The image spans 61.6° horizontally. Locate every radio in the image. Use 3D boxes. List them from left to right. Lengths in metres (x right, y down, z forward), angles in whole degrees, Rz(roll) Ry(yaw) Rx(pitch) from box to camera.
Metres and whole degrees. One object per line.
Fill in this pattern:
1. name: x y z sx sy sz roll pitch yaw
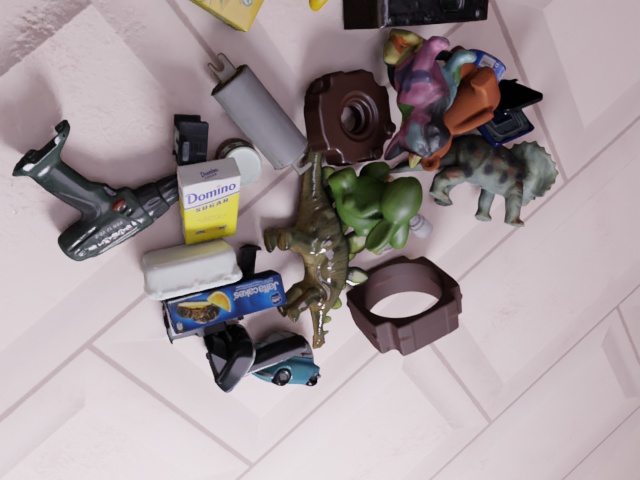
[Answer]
1. radio: 0.165 -0.400 0.912 0.230 0.131 0.073 -14 115 -19

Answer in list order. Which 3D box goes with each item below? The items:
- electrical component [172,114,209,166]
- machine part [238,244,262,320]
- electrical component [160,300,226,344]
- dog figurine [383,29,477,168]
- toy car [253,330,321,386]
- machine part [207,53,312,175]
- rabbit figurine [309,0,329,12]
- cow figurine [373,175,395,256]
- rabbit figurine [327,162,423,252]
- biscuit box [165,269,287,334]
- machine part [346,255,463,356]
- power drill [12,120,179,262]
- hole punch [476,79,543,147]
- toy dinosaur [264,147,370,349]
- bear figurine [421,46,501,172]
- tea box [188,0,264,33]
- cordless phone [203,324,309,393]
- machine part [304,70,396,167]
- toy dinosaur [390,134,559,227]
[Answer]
1. electrical component: -0.205 -0.156 0.855 0.048 0.119 0.074 -1 109 -24
2. machine part: -0.138 0.076 1.017 0.039 0.084 0.138 9 100 8
3. electrical component: -0.227 0.120 0.999 0.134 0.058 0.114 -12 118 -20
4. dog figurine: 0.162 -0.240 0.934 0.108 0.192 0.219 9 107 -43
5. toy car: -0.067 0.239 1.098 0.161 0.109 0.103 14 87 -38
6. machine part: -0.099 -0.203 0.901 0.079 0.079 0.243 -42 118 -3
7. rabbit figurine: 0.027 -0.434 0.812 0.162 0.173 0.121 -41 126 -9
8. cow figurine: 0.142 -0.058 1.073 0.098 0.068 0.167 -18 131 -35
9. rabbit figurine: 0.104 -0.059 0.930 0.121 0.170 0.159 -4 95 -33
10. biscuit box: -0.163 0.105 0.942 0.203 0.063 0.059 -14 97 -18
11. machine part: 0.171 0.130 1.099 0.201 0.202 0.087 -24 122 -14
12. power drill: -0.349 -0.088 0.848 0.232 0.086 0.207 -40 129 -2
13. hole punch: 0.365 -0.257 1.077 0.142 0.116 0.092 -25 135 -16
14. toy dinosaur: -0.002 -0.003 1.027 0.198 0.105 0.470 -14 111 -28
15. bear figurine: 0.231 -0.235 0.997 0.196 0.120 0.131 -39 142 12
16. tea box: -0.119 -0.416 0.813 0.098 0.068 0.169 22 100 -30
17. cordless phone: -0.124 0.202 1.027 0.184 0.147 0.088 -17 108 -16
18. machine part: 0.054 -0.216 0.955 0.179 0.056 0.179 -3 96 -32
19. toy dinosaur: 0.332 -0.147 1.112 0.405 0.131 0.192 20 85 -22
